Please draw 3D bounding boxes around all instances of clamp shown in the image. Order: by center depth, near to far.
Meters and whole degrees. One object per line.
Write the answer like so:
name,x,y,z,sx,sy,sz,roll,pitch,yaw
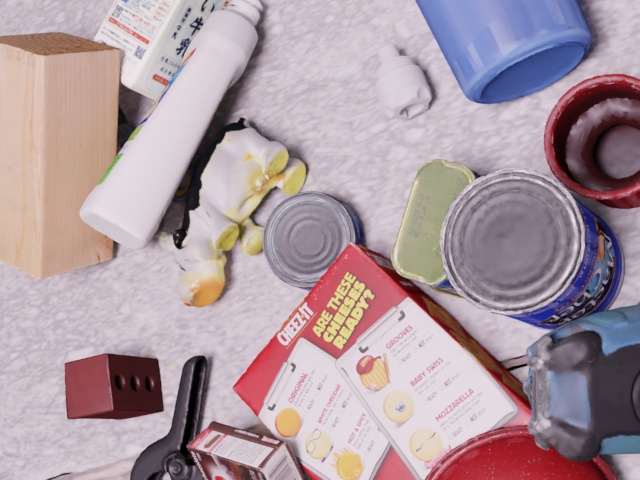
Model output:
clamp,-0.122,0.190,0.955,0.172,0.039,0.120,-42,66,15

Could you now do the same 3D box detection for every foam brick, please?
foam brick,-0.188,0.135,0.976,0.051,0.078,0.053,-14,75,25

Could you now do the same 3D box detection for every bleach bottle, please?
bleach bottle,-0.126,-0.115,0.976,0.068,0.103,0.250,32,77,-12

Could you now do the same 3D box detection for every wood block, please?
wood block,-0.251,-0.081,0.992,0.090,0.090,0.206,20,115,34

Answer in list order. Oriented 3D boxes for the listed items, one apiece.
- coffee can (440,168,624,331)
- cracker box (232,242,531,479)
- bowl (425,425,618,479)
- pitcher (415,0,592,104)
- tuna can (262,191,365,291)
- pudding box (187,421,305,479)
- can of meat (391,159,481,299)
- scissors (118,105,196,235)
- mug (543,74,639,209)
coffee can,0.160,0.011,0.787,0.103,0.140,0.103,-5,79,26
cracker box,0.058,0.133,0.857,0.214,0.072,0.164,44,101,26
bowl,0.147,0.217,0.761,0.162,0.055,0.162,0,103,-2
pitcher,0.132,-0.240,0.860,0.149,0.144,0.243,-31,72,32
tuna can,-0.006,0.001,0.923,0.086,0.033,0.086,-2,84,15
pudding box,-0.049,0.208,0.872,0.090,0.039,0.113,5,125,42
can of meat,0.104,-0.008,0.850,0.058,0.083,0.102,15,89,27
scissors,-0.172,-0.103,1.043,0.096,0.016,0.202,-20,73,21
mug,0.233,-0.075,0.798,0.117,0.081,0.093,-32,69,19
